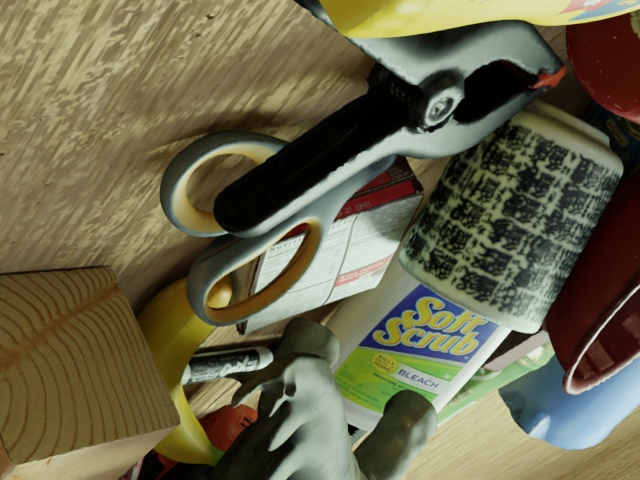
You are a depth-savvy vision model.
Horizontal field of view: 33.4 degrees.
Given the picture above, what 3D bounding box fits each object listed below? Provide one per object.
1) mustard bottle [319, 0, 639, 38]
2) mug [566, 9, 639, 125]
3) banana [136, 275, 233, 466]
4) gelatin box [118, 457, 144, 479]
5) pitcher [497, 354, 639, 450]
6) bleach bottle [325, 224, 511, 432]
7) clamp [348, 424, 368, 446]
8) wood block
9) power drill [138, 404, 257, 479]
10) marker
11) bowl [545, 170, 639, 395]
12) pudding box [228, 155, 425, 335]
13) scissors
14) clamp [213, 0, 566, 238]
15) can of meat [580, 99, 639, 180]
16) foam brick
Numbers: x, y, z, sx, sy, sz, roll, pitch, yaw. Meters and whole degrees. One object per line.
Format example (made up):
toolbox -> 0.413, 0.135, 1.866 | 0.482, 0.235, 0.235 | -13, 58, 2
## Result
mustard bottle -> 0.091, -0.114, 0.366 | 0.191, 0.058, 0.096 | -11, 151, -37
mug -> 0.169, -0.097, 0.470 | 0.081, 0.093, 0.117 | 8, 125, -50
banana -> -0.083, 0.078, 0.615 | 0.069, 0.037, 0.198 | -5, 142, -7
gelatin box -> -0.137, 0.134, 0.661 | 0.030, 0.073, 0.089 | 13, 166, 16
pitcher -> 0.272, 0.074, 0.960 | 0.144, 0.149, 0.243 | 9, 143, -17
bleach bottle -> 0.077, 0.026, 0.658 | 0.102, 0.068, 0.251 | 25, 132, -7
clamp -> 0.032, 0.120, 0.864 | 0.164, 0.036, 0.210 | -20, 150, -18
wood block -> -0.173, 0.108, 0.530 | 0.090, 0.090, 0.206 | -4, 149, -47
power drill -> -0.132, 0.207, 0.748 | 0.185, 0.057, 0.187 | -35, -164, 36
marker -> -0.058, 0.081, 0.706 | 0.120, 0.020, 0.020 | -2, 148, -49
bowl -> 0.175, 0.010, 0.582 | 0.162, 0.055, 0.162 | -33, 154, -19
pudding box -> -0.004, 0.001, 0.555 | 0.090, 0.039, 0.114 | -18, 156, -19
scissors -> 0.009, -0.046, 0.474 | 0.201, 0.016, 0.096 | -45, 129, -8
clamp -> 0.031, -0.056, 0.443 | 0.171, 0.039, 0.120 | -6, 141, -40
can of meat -> 0.193, -0.061, 0.621 | 0.102, 0.057, 0.084 | -19, 156, -23
foam brick -> 0.124, 0.048, 0.769 | 0.053, 0.078, 0.051 | -34, 158, 13
